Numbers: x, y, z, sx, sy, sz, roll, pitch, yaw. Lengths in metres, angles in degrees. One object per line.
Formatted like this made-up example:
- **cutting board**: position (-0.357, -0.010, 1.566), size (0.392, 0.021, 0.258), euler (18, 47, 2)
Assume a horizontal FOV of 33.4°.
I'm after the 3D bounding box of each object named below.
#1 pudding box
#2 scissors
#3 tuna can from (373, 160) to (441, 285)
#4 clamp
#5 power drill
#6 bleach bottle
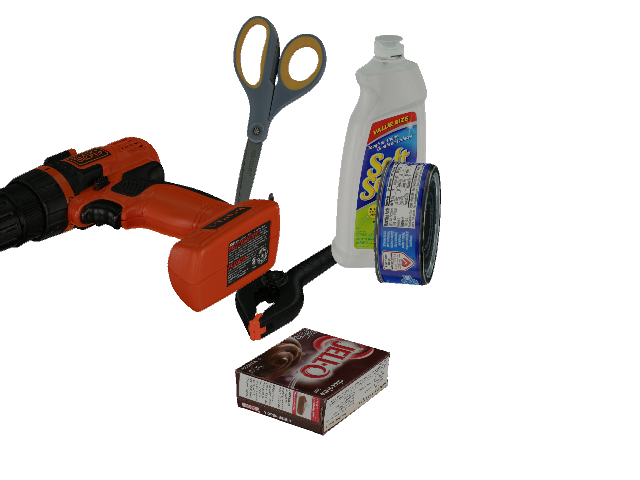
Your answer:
- **pudding box**: position (-0.005, 0.118, 0.912), size (0.090, 0.039, 0.113), euler (12, 23, 29)
- **scissors**: position (-0.040, -0.110, 0.996), size (0.096, 0.202, 0.016), euler (-3, -2, 6)
- **tuna can**: position (0.061, -0.012, 0.738), size (0.034, 0.086, 0.086), euler (4, 1, 13)
- **clamp**: position (-0.042, 0.051, 1.252), size (0.120, 0.039, 0.171), euler (-3, 40, 10)
- **power drill**: position (-0.138, -0.014, 0.769), size (0.188, 0.057, 0.184), euler (23, 34, 28)
- **bleach bottle**: position (0.063, -0.096, 1.160), size (0.102, 0.251, 0.068), euler (-4, 25, -7)
